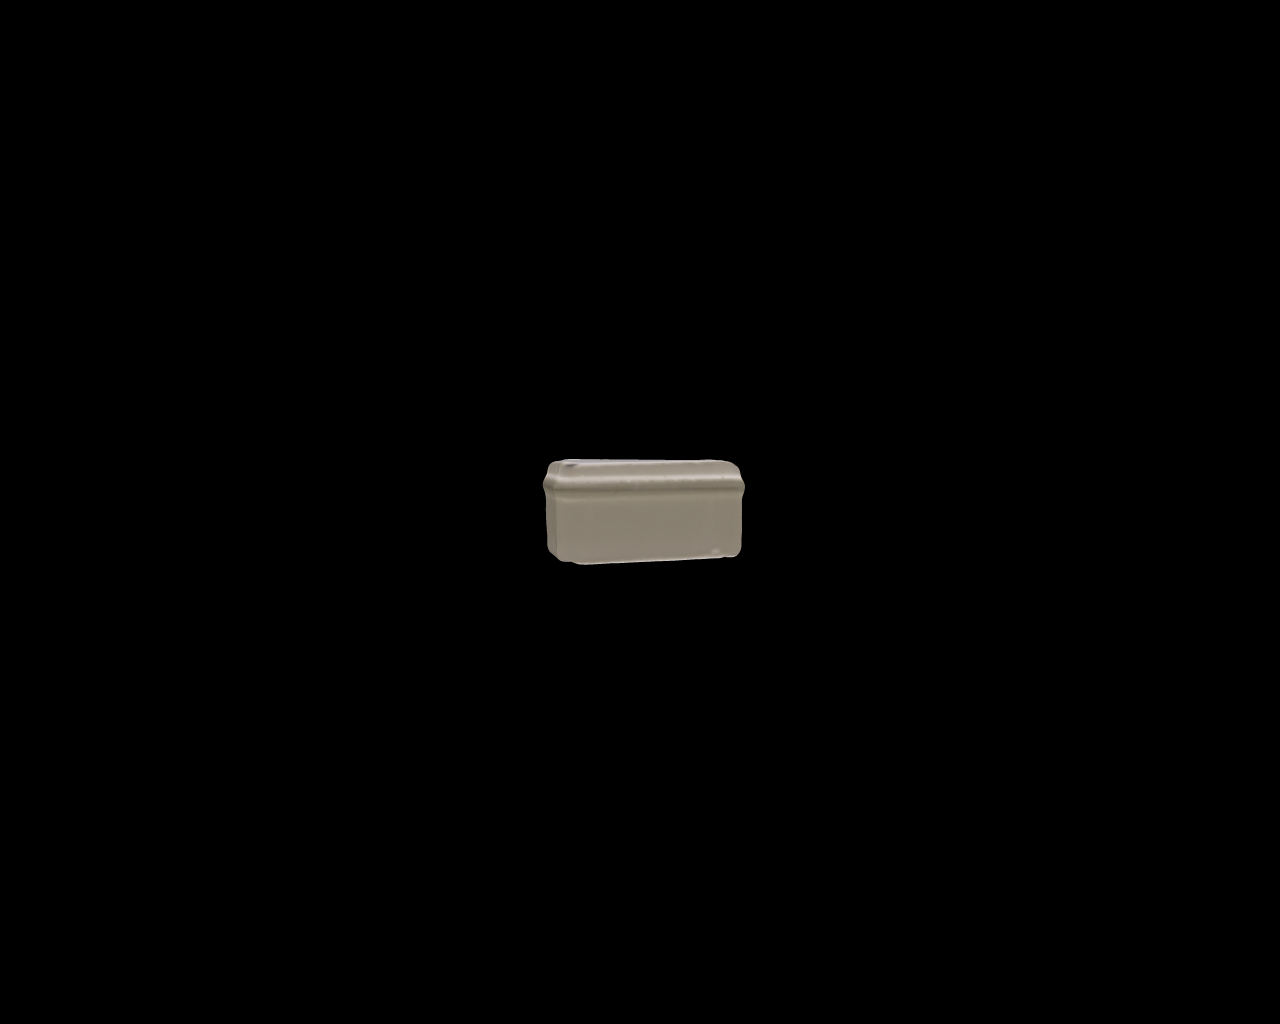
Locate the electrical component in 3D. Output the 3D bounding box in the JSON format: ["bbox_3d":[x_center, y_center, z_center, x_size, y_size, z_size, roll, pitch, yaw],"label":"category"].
[{"bbox_3d":[0.001,-0.003,0.650,0.113,0.057,0.078,-1,4,-11],"label":"electrical component"}]
